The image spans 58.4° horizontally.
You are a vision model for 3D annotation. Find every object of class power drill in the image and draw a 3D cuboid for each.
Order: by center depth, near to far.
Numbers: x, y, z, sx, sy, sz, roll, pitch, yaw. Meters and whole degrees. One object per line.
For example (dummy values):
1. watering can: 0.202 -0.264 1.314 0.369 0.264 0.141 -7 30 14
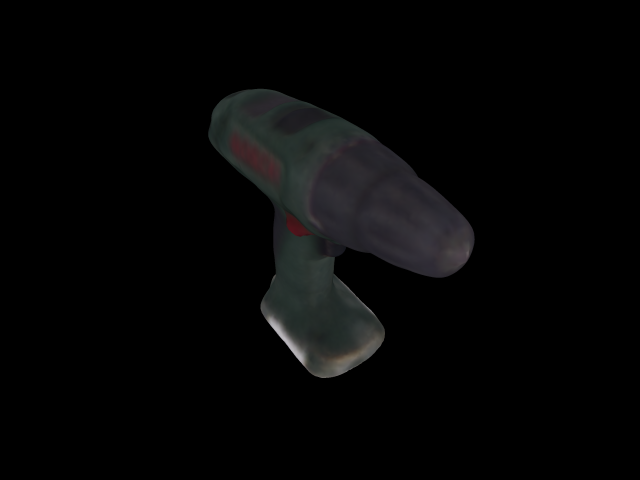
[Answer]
1. power drill: 0.004 0.001 0.400 0.076 0.208 0.229 -29 54 -24
